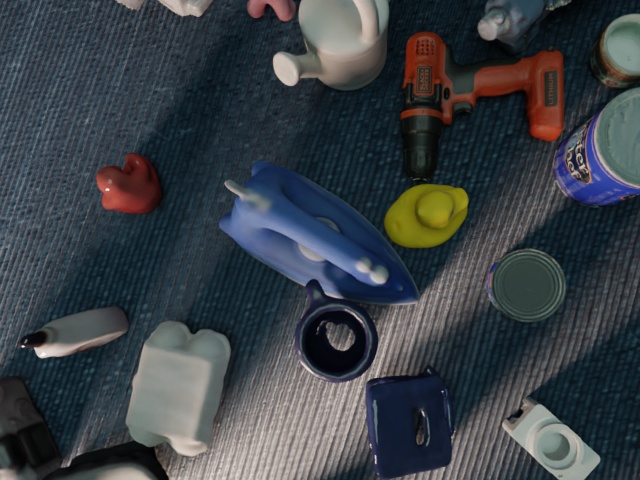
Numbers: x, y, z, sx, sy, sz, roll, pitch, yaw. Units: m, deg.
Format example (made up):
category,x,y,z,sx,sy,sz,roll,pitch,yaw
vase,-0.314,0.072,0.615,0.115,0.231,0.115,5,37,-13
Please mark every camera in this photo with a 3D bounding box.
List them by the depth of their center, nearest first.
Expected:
category,x,y,z,sx,sy,sz,roll,pitch,yaw
camera,-0.411,0.258,0.682,0.137,0.101,0.143,-29,84,2

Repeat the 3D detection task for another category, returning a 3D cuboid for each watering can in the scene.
category,x,y,z,sx,sy,sz,roll,pitch,yaw
watering can,0.023,-0.241,0.641,0.101,0.194,0.173,24,88,7

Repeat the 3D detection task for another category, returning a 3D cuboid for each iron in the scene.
category,x,y,z,sx,sy,sz,roll,pitch,yaw
iron,0.006,0.002,0.649,0.258,0.141,0.119,30,88,6

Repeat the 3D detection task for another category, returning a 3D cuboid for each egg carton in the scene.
category,x,y,z,sx,sy,sz,roll,pitch,yaw
egg carton,-0.168,0.176,0.685,0.107,0.069,0.150,11,86,6

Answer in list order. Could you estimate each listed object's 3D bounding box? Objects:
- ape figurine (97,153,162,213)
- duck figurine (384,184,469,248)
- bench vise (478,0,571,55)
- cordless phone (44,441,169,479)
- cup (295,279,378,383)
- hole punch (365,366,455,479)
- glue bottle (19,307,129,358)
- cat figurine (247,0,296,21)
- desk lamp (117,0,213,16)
category,x,y,z,sx,sy,sz,roll,pitch,yaw
ape figurine,-0.239,-0.068,0.699,0.078,0.092,0.076,-41,83,1
duck figurine,0.126,-0.032,0.670,0.104,0.086,0.077,-22,84,3
bench vise,0.268,-0.299,0.613,0.121,0.220,0.207,29,88,7
cordless phone,-0.258,0.293,0.624,0.147,0.185,0.094,-20,84,3
cup,0.015,0.101,0.664,0.091,0.095,0.118,-25,84,2
hole punch,0.102,0.206,0.650,0.101,0.091,0.109,-6,85,4
glue bottle,-0.285,0.108,0.648,0.078,0.173,0.037,-29,83,2
cat figurine,-0.064,-0.352,0.696,0.067,0.118,0.128,2,85,5
desk lamp,-0.196,-0.349,0.658,0.118,0.213,0.203,38,89,7
